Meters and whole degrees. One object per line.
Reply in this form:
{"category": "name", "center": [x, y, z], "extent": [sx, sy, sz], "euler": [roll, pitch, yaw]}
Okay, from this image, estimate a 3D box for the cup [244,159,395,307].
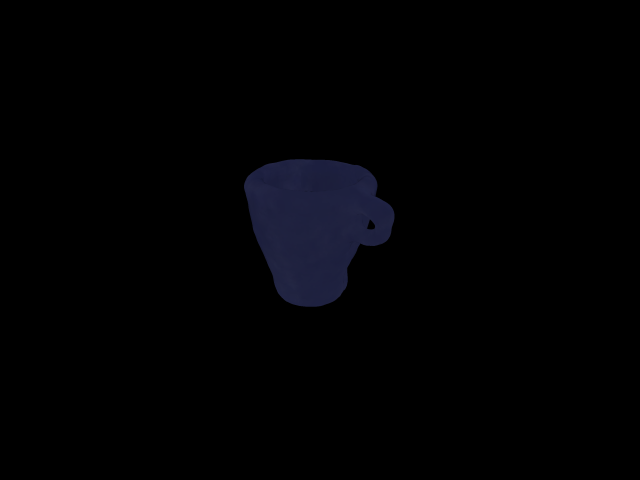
{"category": "cup", "center": [0.004, 0.001, 0.400], "extent": [0.092, 0.095, 0.117], "euler": [-21, 31, -40]}
